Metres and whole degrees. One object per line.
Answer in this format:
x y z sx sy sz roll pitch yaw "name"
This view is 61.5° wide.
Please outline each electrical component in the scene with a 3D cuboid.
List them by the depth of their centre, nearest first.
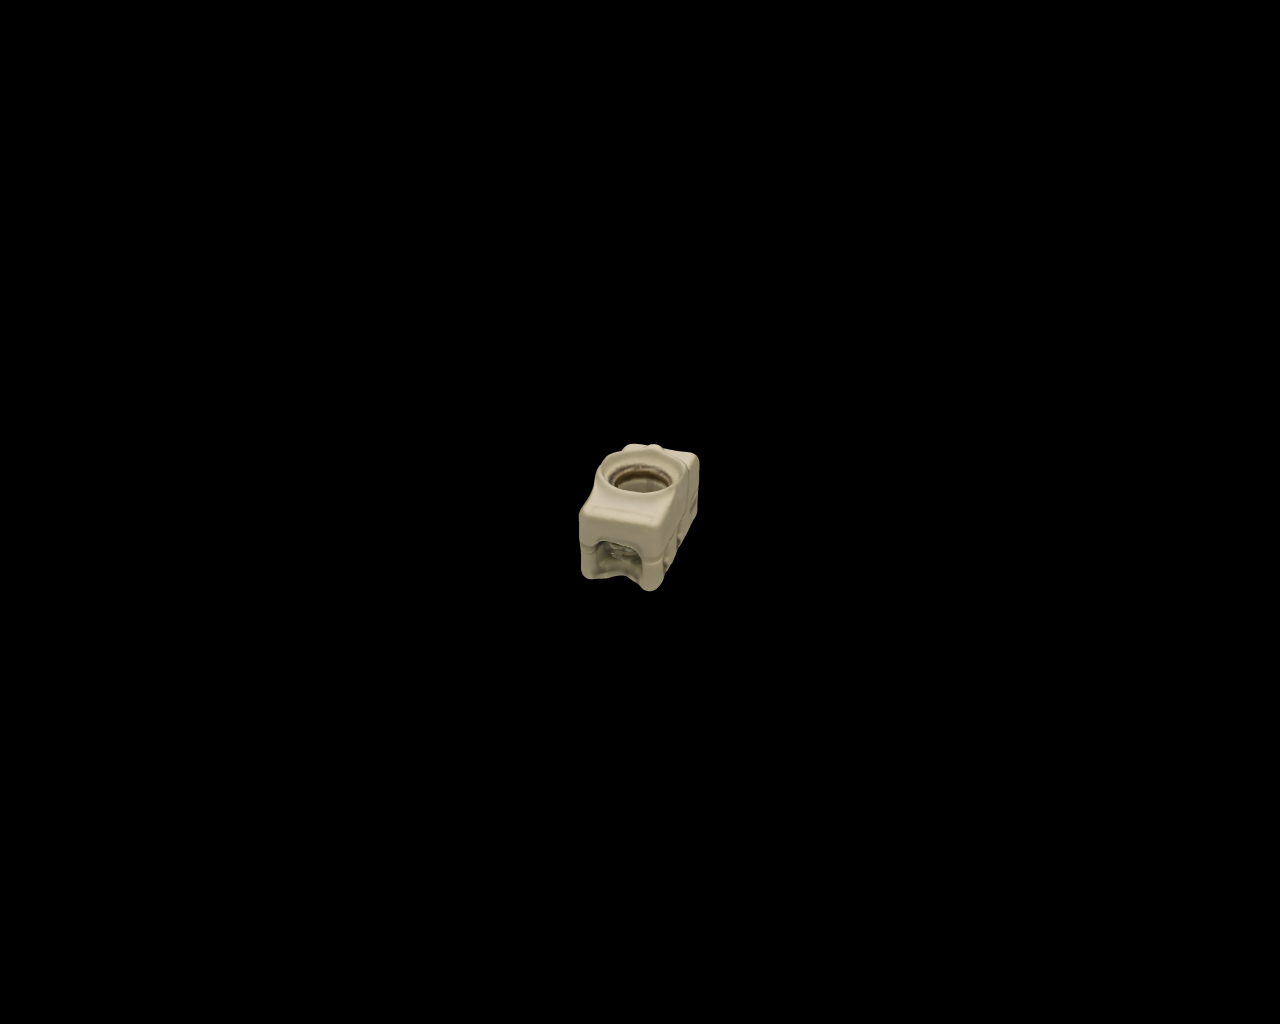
0.001 -0.003 0.650 0.050 0.055 0.090 10 35 15 "electrical component"
